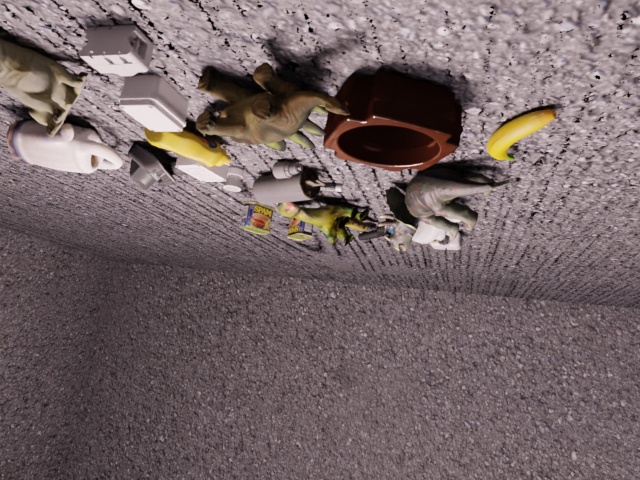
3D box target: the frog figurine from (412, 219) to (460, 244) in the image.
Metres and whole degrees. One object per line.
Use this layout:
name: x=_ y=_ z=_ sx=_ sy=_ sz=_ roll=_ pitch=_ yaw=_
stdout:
frog figurine: x=0.302 y=-0.046 z=1.362 sx=0.160 sy=0.124 sz=0.135 roll=11 pitch=153 yaw=44

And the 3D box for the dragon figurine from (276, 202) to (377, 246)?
dragon figurine: x=0.005 y=-0.076 z=1.516 sx=0.244 sy=0.122 sz=0.410 roll=22 pitch=-174 yaw=21

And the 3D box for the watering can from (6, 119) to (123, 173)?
watering can: x=-0.567 y=-0.212 z=1.121 sx=0.224 sy=0.104 sz=0.346 roll=9 pitch=174 yaw=-3
